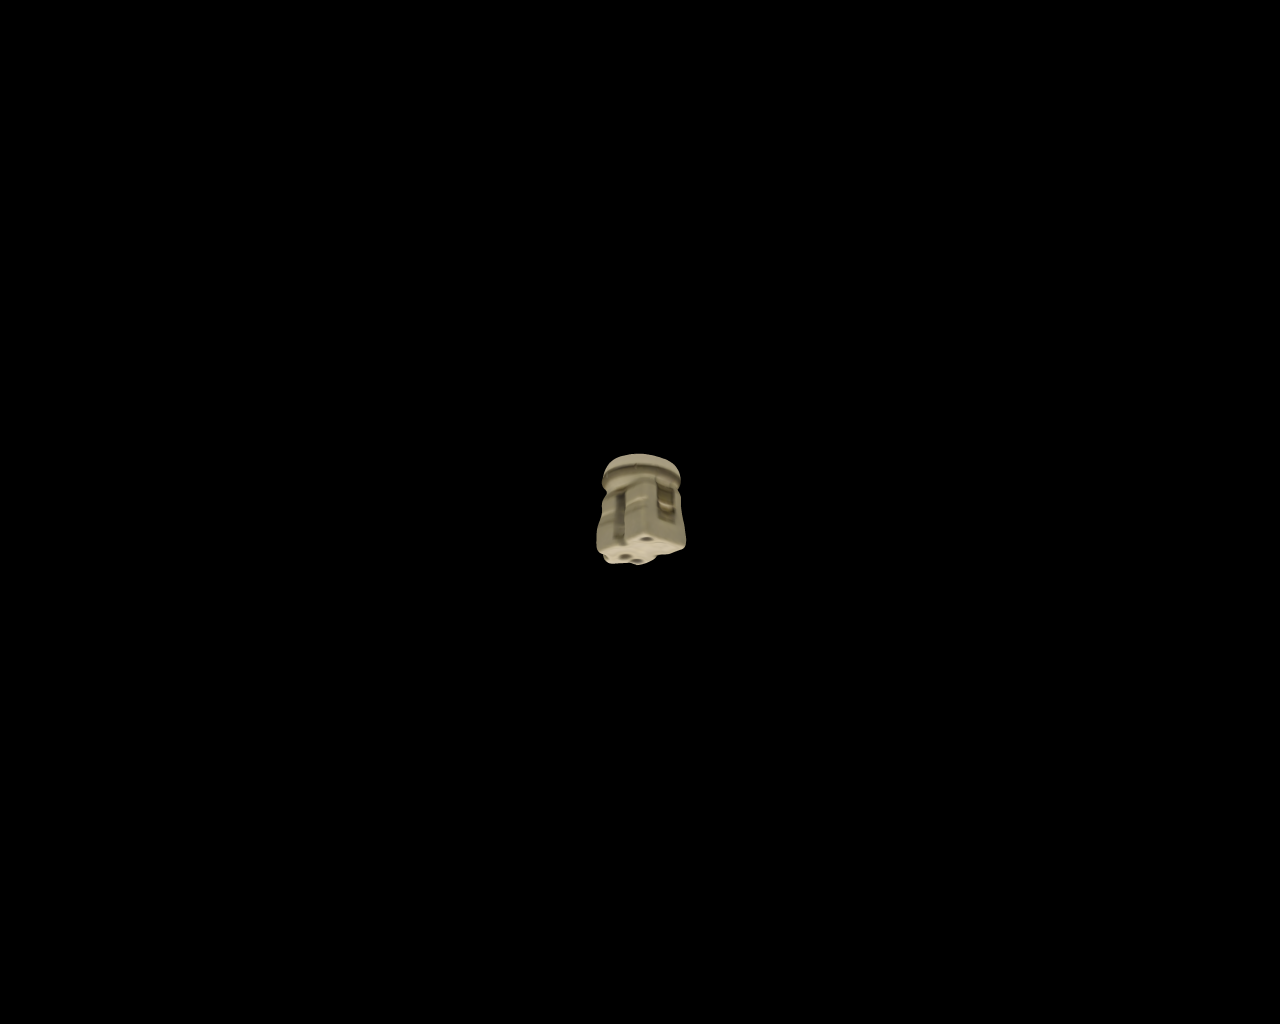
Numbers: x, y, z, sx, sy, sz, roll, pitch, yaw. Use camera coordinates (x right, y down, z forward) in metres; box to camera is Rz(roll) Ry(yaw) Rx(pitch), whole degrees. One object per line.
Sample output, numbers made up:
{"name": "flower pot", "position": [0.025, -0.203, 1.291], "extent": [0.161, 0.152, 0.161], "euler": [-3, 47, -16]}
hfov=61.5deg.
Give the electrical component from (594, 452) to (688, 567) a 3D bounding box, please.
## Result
{"name": "electrical component", "position": [0.001, -0.003, 0.650], "extent": [0.048, 0.055, 0.066], "euler": [21, -31, -40]}
